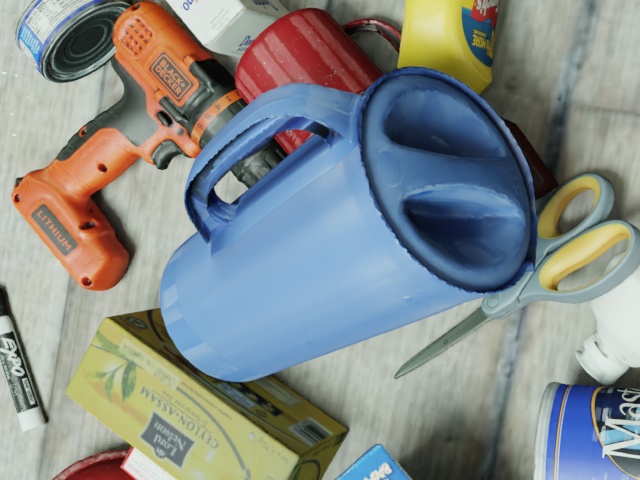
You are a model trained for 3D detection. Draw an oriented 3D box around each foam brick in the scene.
[{"bbox_3d":[0.104,-0.035,0.686,0.078,0.051,0.053,-37,78,20],"label":"foam brick"}]

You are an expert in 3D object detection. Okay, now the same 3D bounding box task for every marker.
[{"bbox_3d":[-0.247,0.093,0.854,0.020,0.020,0.121,-22,83,22],"label":"marker"}]

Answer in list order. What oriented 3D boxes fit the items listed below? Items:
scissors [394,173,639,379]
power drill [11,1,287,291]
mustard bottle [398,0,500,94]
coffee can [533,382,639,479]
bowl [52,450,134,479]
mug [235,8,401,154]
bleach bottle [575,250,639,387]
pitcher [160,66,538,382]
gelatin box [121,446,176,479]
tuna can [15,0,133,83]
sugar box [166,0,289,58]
[{"bbox_3d":[0.123,0.022,0.694,0.202,0.016,0.096,-27,43,42],"label":"scissors"},{"bbox_3d":[-0.123,-0.051,0.779,0.188,0.057,0.184,-45,77,16],"label":"power drill"},{"bbox_3d":[0.084,-0.152,0.666,0.058,0.096,0.192,9,95,21],"label":"mustard bottle"},{"bbox_3d":[0.203,0.139,0.624,0.140,0.102,0.103,1,92,22],"label":"coffee can"},{"bbox_3d":[-0.144,0.231,0.762,0.162,0.055,0.162,0,78,-1],"label":"bowl"},{"bbox_3d":[0.007,-0.106,0.711,0.117,0.093,0.081,-36,72,-7],"label":"mug"},{"bbox_3d":[0.256,0.001,0.621,0.251,0.068,0.102,-46,76,20],"label":"bleach bottle"},{"bbox_3d":[-0.004,0.001,0.649,0.243,0.144,0.149,-30,84,46],"label":"pitcher"},{"bbox_3d":[-0.086,0.170,0.761,0.089,0.073,0.030,34,103,18],"label":"gelatin box"},{"bbox_3d":[-0.177,-0.155,0.780,0.086,0.086,0.034,-44,78,18],"label":"tuna can"},{"bbox_3d":[-0.097,-0.202,0.741,0.048,0.093,0.176,-41,77,20],"label":"sugar box"}]
